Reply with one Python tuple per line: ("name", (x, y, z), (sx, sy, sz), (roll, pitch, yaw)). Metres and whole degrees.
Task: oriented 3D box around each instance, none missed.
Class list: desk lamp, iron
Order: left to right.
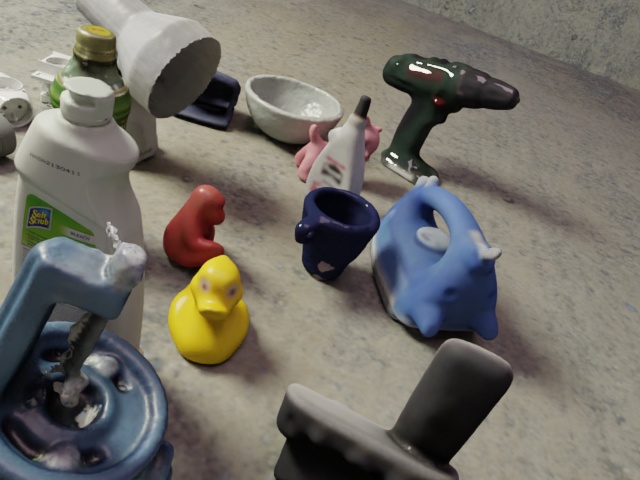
("desk lamp", (-0.239, -0.202, 0.717), (0.203, 0.213, 0.118), (30, 34, 14))
("iron", (0.137, -0.002, 0.698), (0.119, 0.141, 0.257), (6, 36, -21))

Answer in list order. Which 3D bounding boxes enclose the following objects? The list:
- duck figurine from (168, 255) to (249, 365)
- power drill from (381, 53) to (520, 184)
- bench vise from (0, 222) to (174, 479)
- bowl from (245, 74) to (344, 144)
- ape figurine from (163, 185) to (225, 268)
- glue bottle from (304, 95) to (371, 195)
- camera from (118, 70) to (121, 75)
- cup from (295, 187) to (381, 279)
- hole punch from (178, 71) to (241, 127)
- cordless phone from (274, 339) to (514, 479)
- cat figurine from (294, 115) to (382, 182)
("duck figurine", (-0.099, 0.053, 0.542), (0.077, 0.086, 0.104), (13, 34, -12))
("power drill", (0.190, -0.200, 0.951), (0.229, 0.208, 0.076), (36, 36, 23))
("bench vise", (-0.181, 0.084, 0.330), (0.208, 0.220, 0.121), (4, 36, -23))
("bowl", (-0.050, -0.207, 0.954), (0.167, 0.075, 0.167), (14, 33, -9))
("ape figurine", (-0.128, -0.017, 0.622), (0.076, 0.092, 0.078), (15, 33, -8))
("glue bottle", (0.034, -0.117, 0.779), (0.078, 0.173, 0.037), (33, 35, 18))
("camera", (-0.295, -0.312, 0.949), (0.136, 0.101, 0.143), (29, 34, 13))
("cup", (0.006, 0.002, 0.663), (0.091, 0.095, 0.118), (38, 37, 25))
("hole punch", (-0.184, -0.247, 0.924), (0.109, 0.091, 0.101), (14, 33, -9))
("cordless phone", (0.050, 0.124, 0.429), (0.147, 0.185, 0.094), (24, 33, 6))
("cat figurine", (0.035, -0.145, 0.871), (0.128, 0.118, 0.067), (5, 36, -22))
